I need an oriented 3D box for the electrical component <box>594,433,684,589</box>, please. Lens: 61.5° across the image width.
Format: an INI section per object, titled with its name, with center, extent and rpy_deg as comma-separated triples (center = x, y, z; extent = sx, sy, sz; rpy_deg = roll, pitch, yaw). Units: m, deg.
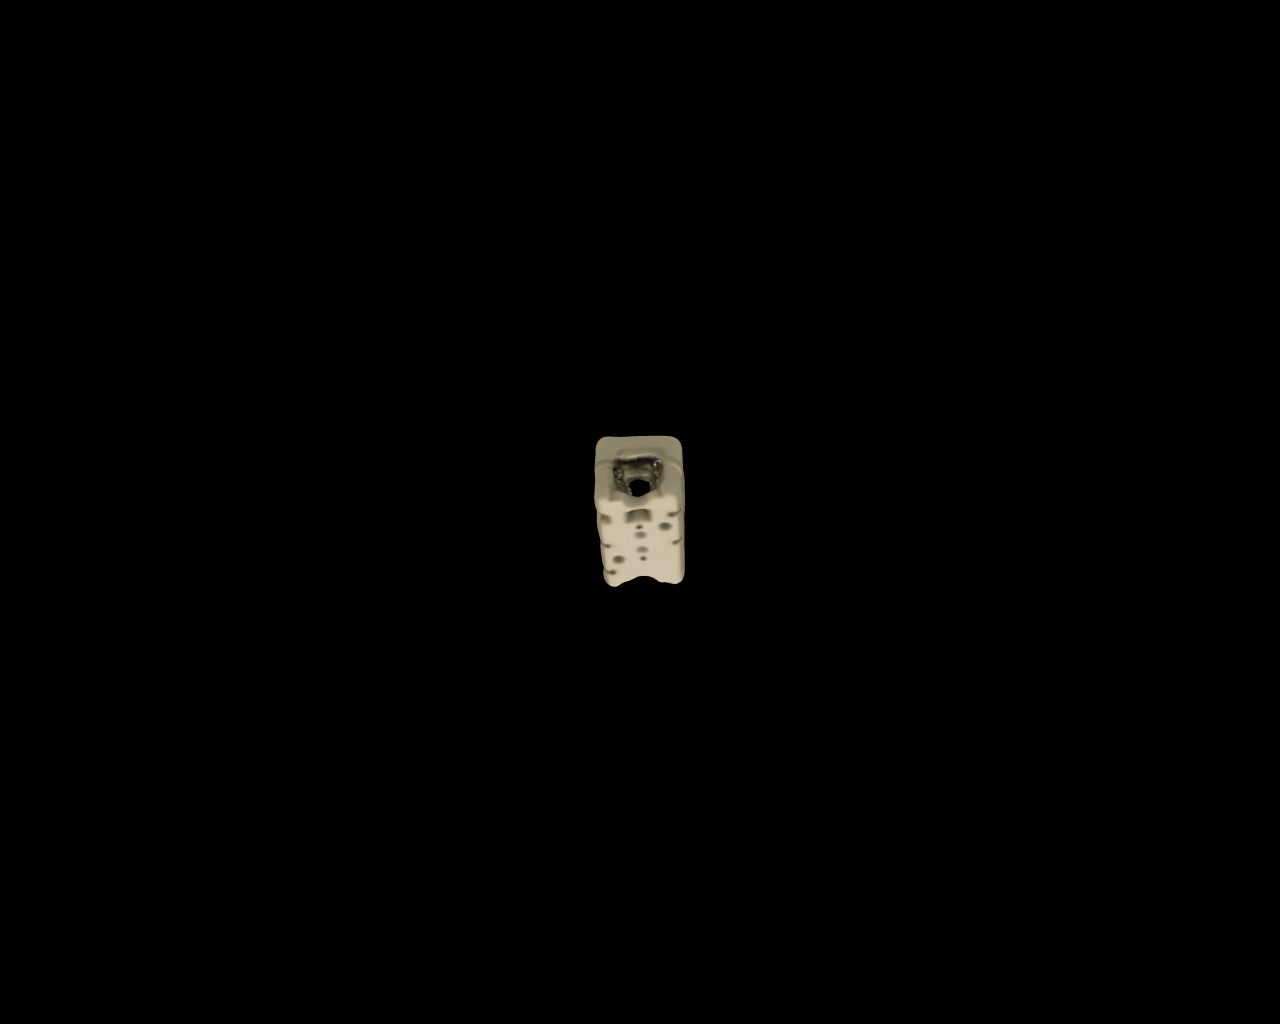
[electrical component]
center = 0.001, -0.003, 0.650
extent = 0.050, 0.056, 0.089
rpy_deg = -2, -40, 2
